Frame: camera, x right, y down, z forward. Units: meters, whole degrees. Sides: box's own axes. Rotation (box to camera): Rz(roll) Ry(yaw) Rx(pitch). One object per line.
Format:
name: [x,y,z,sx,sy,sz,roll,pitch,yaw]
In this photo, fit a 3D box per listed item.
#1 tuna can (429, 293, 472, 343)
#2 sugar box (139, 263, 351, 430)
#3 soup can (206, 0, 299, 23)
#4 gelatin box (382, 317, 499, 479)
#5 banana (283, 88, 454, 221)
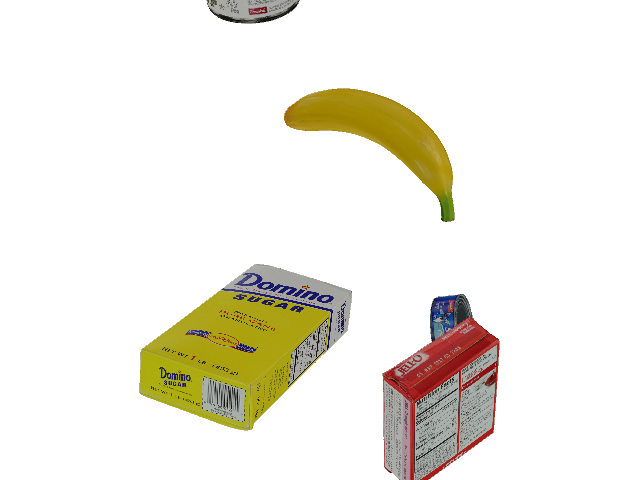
tuna can: [0.158,0.108,1.276,0.034,0.086,0.086,-7,-3,21]
sugar box: [-0.052,0.075,0.823,0.093,0.048,0.176,16,29,20]
soup can: [-0.049,-0.206,0.713,0.068,0.102,0.068,-2,41,2]
gelatin box: [0.073,0.100,0.655,0.073,0.089,0.030,-30,45,-27]
banana: [0.043,-0.089,0.899,0.198,0.070,0.037,36,23,34]
